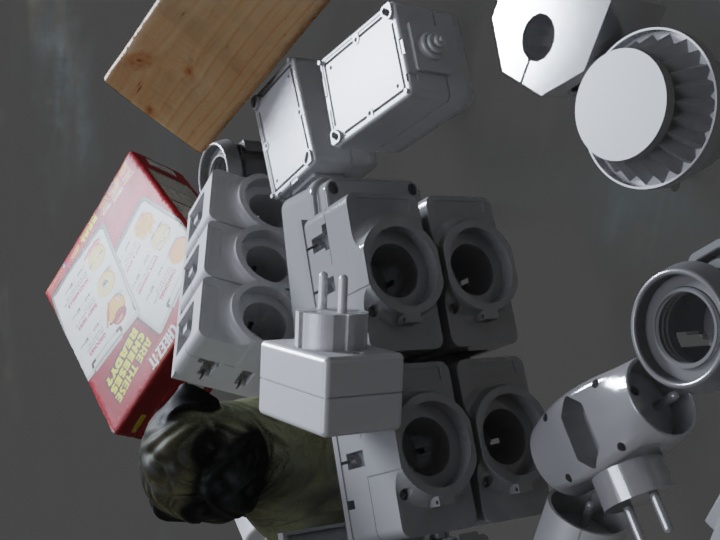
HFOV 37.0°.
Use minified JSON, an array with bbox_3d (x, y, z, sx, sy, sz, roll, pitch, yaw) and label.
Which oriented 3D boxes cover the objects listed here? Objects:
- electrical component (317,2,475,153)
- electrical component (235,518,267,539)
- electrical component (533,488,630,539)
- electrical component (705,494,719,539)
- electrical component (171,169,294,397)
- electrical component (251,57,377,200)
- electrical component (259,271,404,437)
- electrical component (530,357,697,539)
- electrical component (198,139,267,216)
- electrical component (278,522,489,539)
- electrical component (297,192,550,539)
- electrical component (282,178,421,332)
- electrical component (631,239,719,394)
[{"bbox_3d":[0.028,-0.118,0.661,0.096,0.061,0.061,-29,66,49],"label":"electrical component"},{"bbox_3d":[-0.083,0.183,0.850,0.078,0.040,0.040,59,136,37],"label":"electrical component"},{"bbox_3d":[0.108,0.159,0.563,0.043,0.043,0.081,39,122,49],"label":"electrical component"},{"bbox_3d":[0.188,0.083,0.426,0.061,0.062,0.096,39,121,49],"label":"electrical component"},{"bbox_3d":[-0.073,0.008,0.751,0.061,0.089,0.150,-52,29,42],"label":"electrical component"},{"bbox_3d":[-0.028,-0.090,0.746,0.062,0.061,0.096,-36,61,51],"label":"electrical component"},{"bbox_3d":[-0.015,0.040,0.549,0.066,0.047,0.076,8,97,55],"label":"electrical component"},{"bbox_3d":[0.130,0.094,0.529,0.077,0.043,0.079,-47,53,46],"label":"electrical component"},{"bbox_3d":[-0.090,-0.073,0.842,0.078,0.057,0.058,-24,70,54],"label":"electrical component"},{"bbox_3d":[0.017,0.184,0.629,0.063,0.121,0.078,-24,70,51],"label":"electrical component"},{"bbox_3d":[0.039,0.052,0.609,0.060,0.105,0.186,-28,68,53],"label":"electrical component"},{"bbox_3d":[0.000,0.000,0.691,0.057,0.078,0.113,-20,74,58],"label":"electrical component"},{"bbox_3d":[0.158,0.025,0.474,0.058,0.057,0.078,-39,59,49],"label":"electrical component"}]
